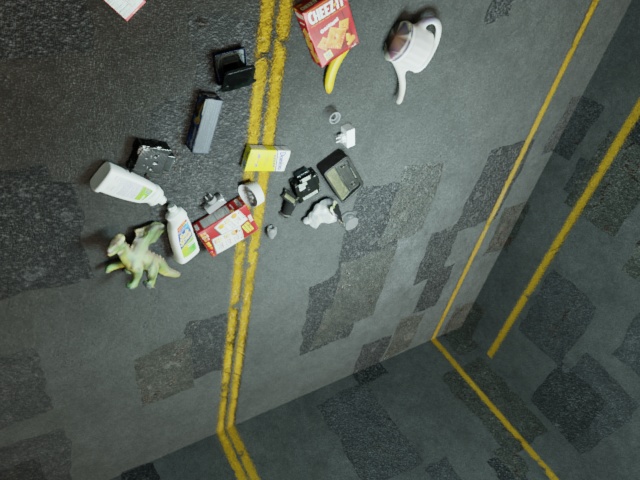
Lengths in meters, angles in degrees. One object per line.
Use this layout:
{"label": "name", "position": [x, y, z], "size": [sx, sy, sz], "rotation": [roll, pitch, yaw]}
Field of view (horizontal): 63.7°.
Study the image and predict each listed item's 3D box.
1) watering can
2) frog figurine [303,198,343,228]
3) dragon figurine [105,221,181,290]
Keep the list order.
{"label": "watering can", "position": [0.329, -0.684, 1.943], "size": [0.224, 0.106, 0.342], "rotation": [5, 124, -42]}
{"label": "frog figurine", "position": [0.007, -0.114, 2.264], "size": [0.158, 0.124, 0.136], "rotation": [-13, 161, 25]}
{"label": "dragon figurine", "position": [-0.619, 0.046, 1.872], "size": [0.240, 0.123, 0.410], "rotation": [-60, 156, 15]}
